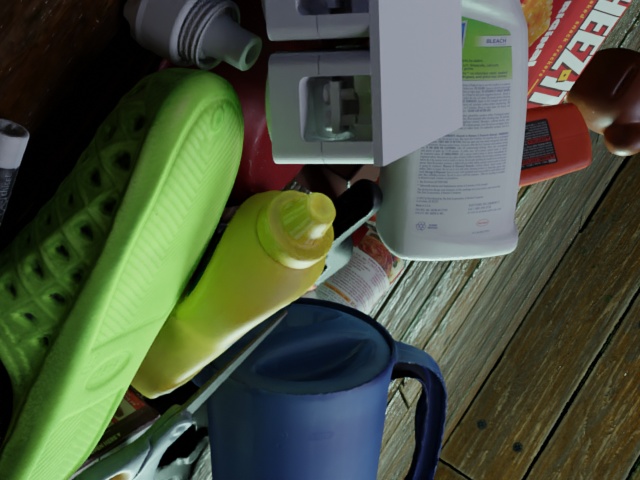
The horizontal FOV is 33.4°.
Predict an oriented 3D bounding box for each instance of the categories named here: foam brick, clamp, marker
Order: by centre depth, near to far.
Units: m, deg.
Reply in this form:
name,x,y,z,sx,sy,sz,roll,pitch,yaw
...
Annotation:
name,x,y,z,sx,sy,sz,roll,pitch,yaw
marker,-0.155,0.003,0.474,0.020,0.020,0.121,-23,141,-62
clamp,-0.005,0.001,0.778,0.120,0.039,0.171,-14,167,7
foam brick,0.022,-0.070,0.786,0.078,0.051,0.053,-51,163,-23
clamp,-0.100,0.144,0.828,0.164,0.036,0.210,-53,161,-7

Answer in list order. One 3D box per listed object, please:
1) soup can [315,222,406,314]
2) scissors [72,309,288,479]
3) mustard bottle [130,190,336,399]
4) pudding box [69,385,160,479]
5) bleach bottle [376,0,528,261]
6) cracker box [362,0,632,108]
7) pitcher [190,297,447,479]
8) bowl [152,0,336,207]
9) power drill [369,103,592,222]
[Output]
name,x,y,z,sx,sy,sz,roll,pitch,yaw
soup can,0.020,0.041,0.939,0.102,0.068,0.068,-51,161,-21
scissors,-0.092,0.124,0.659,0.201,0.016,0.096,-38,156,-15
mustard bottle,-0.048,0.022,0.607,0.192,0.058,0.096,-38,-168,49
pudding box,-0.153,0.157,0.688,0.089,0.039,0.114,-30,149,-42
bleach bottle,0.096,-0.109,0.696,0.102,0.068,0.251,-4,122,-15
cracker box,0.146,-0.172,0.801,0.213,0.072,0.164,-5,136,-50
pitcher,-0.008,0.174,0.778,0.144,0.149,0.243,-25,126,-44
bowl,-0.035,-0.077,0.612,0.162,0.055,0.162,-51,161,-26
power drill,0.140,-0.062,0.888,0.184,0.057,0.188,-15,177,-23
